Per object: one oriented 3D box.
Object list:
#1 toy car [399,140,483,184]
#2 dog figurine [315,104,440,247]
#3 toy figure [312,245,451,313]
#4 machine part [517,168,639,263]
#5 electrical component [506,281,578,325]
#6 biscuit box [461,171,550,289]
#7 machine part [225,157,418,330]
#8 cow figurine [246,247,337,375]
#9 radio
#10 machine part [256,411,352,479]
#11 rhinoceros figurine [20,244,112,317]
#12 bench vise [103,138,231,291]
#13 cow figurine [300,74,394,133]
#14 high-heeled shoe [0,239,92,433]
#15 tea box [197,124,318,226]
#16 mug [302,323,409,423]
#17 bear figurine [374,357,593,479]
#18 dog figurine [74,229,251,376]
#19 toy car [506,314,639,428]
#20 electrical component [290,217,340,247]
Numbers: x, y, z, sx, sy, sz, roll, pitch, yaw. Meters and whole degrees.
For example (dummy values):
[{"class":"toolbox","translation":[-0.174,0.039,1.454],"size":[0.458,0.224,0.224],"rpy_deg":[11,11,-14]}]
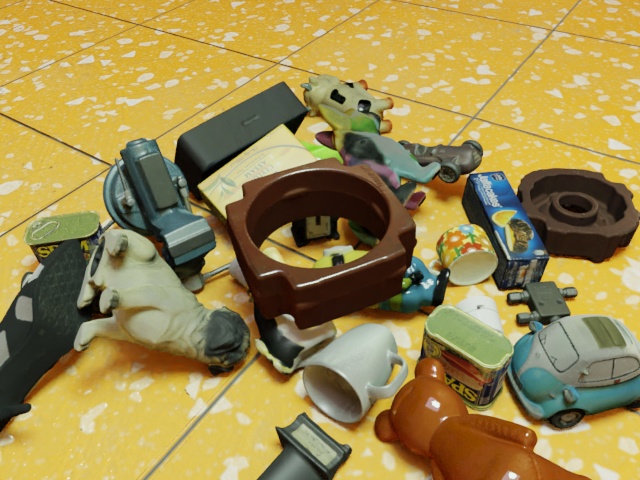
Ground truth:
[{"class":"toy car","translation":[0.173,-0.137,0.899],"size":[0.202,0.053,0.089],"rpy_deg":[13,45,45]},{"class":"dog figurine","translation":[0.060,-0.115,0.835],"size":[0.219,0.108,0.191],"rpy_deg":[39,65,19]},{"class":"toy figure","translation":[0.076,0.056,0.710],"size":[0.180,0.082,0.089],"rpy_deg":[11,43,11]},{"class":"machine part","translation":[0.383,-0.042,0.813],"size":[0.179,0.056,0.179],"rpy_deg":[-2,42,2]},{"class":"electrical component","translation":[0.298,0.084,0.706],"size":[0.094,0.021,0.063],"rpy_deg":[-5,43,-3]},{"class":"biscuit box","translation":[0.267,-0.021,0.792],"size":[0.059,0.062,0.203],"rpy_deg":[-4,43,-3]},{"class":"machine part","translation":[-0.001,-0.002,0.657],"size":[0.201,0.087,0.202],"rpy_deg":[-18,45,-15]},{"class":"cow figurine","translation":[-0.053,0.088,0.685],"size":[0.098,0.068,0.167],"rpy_deg":[-28,56,-15]},{"class":"radio","translation":[-0.136,-0.167,0.916],"size":[0.229,0.131,0.073],"rpy_deg":[-36,84,-30]},{"class":"machine part","translation":[-0.036,0.243,0.547],"size":[0.084,0.039,0.139],"rpy_deg":[33,51,22]},{"class":"rhinoceros figurine","translation":[-0.307,0.071,0.728],"size":[0.190,0.073,0.112],"rpy_deg":[10,58,8]},{"class":"bench vise","translation":[-0.235,-0.034,0.783],"size":[0.129,0.223,0.241],"rpy_deg":[-40,22,-26]},{"class":"cow figurine","translation":[0.043,-0.269,1.063],"size":[0.127,0.085,0.195],"rpy_deg":[-18,45,-25]},{"class":"high-heeled shoe","translation":[-0.364,0.118,0.644],"size":[0.145,0.086,0.249],"rpy_deg":[-14,52,24]},{"class":"tea box","translation":[-0.091,-0.087,0.835],"size":[0.169,0.068,0.098],"rpy_deg":[-41,75,-16]},{"class":"mug","translation":[0.051,0.141,0.610],"size":[0.110,0.080,0.107],"rpy_deg":[-10,22,42]},{"class":"bear figurine","translation":[0.148,0.214,0.529],"size":[0.120,0.132,0.196],"rpy_deg":[-53,22,-2]},{"class":"dog figurine","translation":[-0.182,0.072,0.659],"size":[0.190,0.121,0.172],"rpy_deg":[19,48,-34]},{"class":"toy car","translation":[0.296,0.133,0.596],"size":[0.162,0.102,0.109],"rpy_deg":[-7,44,-1]},{"class":"electrical component","translation":[-0.009,-0.049,0.800],"size":[0.075,0.119,0.048],"rpy_deg":[-14,44,-7]}]
